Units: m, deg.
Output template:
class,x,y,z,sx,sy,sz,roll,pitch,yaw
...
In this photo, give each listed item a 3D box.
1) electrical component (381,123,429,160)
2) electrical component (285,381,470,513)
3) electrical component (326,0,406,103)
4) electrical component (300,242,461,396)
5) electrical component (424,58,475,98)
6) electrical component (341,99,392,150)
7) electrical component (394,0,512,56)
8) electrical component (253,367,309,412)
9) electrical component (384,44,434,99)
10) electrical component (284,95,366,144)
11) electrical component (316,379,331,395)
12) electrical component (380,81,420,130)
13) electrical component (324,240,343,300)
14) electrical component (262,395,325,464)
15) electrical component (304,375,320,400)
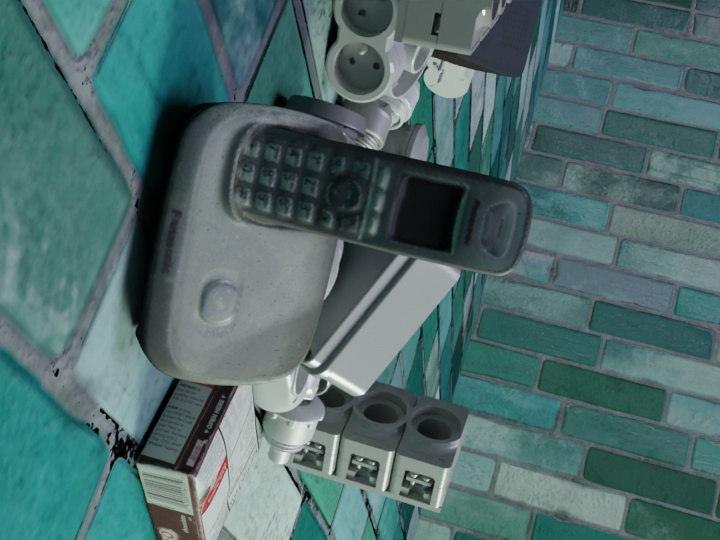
class,x,y,z,sx,sy,sz,roll,pitch,yaw
electrical component,0.032,-0.101,1.008,0.080,0.051,0.080,14,90,-79
electrical component,0.016,0.148,0.980,0.089,0.150,0.061,-60,162,-56
electrical component,0.015,-0.199,0.790,0.073,0.052,0.138,-57,158,-60
electrical component,-0.003,0.012,0.687,0.113,0.078,0.057,-51,136,3
electrical component,0.095,-0.233,1.159,0.138,0.052,0.073,87,20,-58
electrical component,-0.001,-0.106,0.854,0.043,0.043,0.062,75,32,-69
electrical component,0.076,-0.215,0.768,0.150,0.062,0.089,-57,158,-63
electrical component,-0.055,0.050,0.777,0.077,0.044,0.079,90,18,-53
electrical component,0.026,-0.194,0.890,0.099,0.064,0.099,-56,164,-24
electrical component,-0.029,-0.080,0.708,0.078,0.058,0.057,19,88,-79
electrical component,-0.033,0.049,0.886,0.077,0.044,0.079,-65,162,-46
electrical component,0.025,-0.143,0.941,0.043,0.043,0.062,88,21,-57
electrical component,-0.049,-0.013,0.634,0.051,0.080,0.080,-62,163,-70
electrical component,-0.058,0.127,0.866,0.048,0.048,0.062,-54,164,-64
electrical component,-0.049,0.067,0.833,0.043,0.043,0.062,45,58,-78
